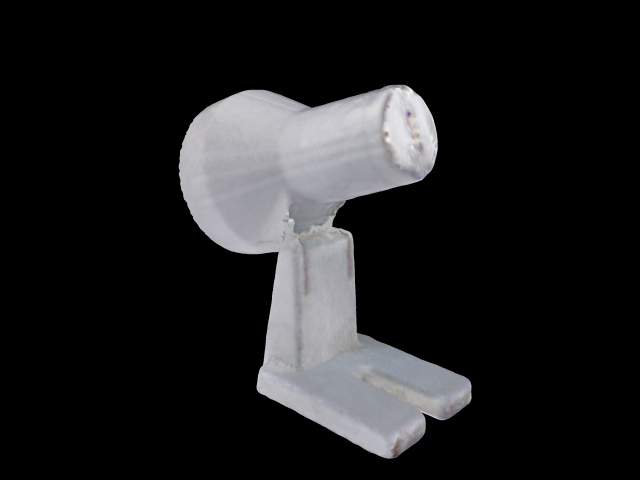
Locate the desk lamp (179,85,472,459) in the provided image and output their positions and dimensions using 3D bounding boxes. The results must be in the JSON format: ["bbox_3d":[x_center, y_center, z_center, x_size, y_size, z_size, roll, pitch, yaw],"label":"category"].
[{"bbox_3d":[0.004,0.001,0.400,0.202,0.214,0.118,14,22,40],"label":"desk lamp"}]
